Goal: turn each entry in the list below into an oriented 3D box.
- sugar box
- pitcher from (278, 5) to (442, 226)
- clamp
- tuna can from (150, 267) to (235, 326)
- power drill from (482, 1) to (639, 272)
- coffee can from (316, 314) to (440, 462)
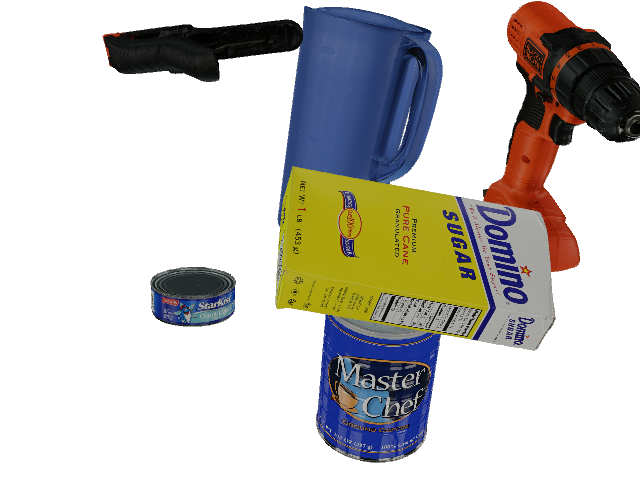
[{"bbox_3d":[0.061,0.011,0.697,0.176,0.093,0.048,8,-40,-5],"label":"sugar box"},{"bbox_3d":[0.034,-0.115,1.111,0.145,0.243,0.149,10,16,-2],"label":"pitcher"},{"bbox_3d":[-0.101,-0.156,0.861,0.172,0.039,0.120,15,25,41],"label":"clamp"},{"bbox_3d":[-0.128,0.056,1.078,0.086,0.034,0.086,1,18,-1],"label":"tuna can"},{"bbox_3d":[0.186,-0.071,0.829,0.057,0.188,0.184,-2,34,-14],"label":"power drill"},{"bbox_3d":[0.051,0.108,0.939,0.103,0.140,0.103,3,31,-2],"label":"coffee can"}]
